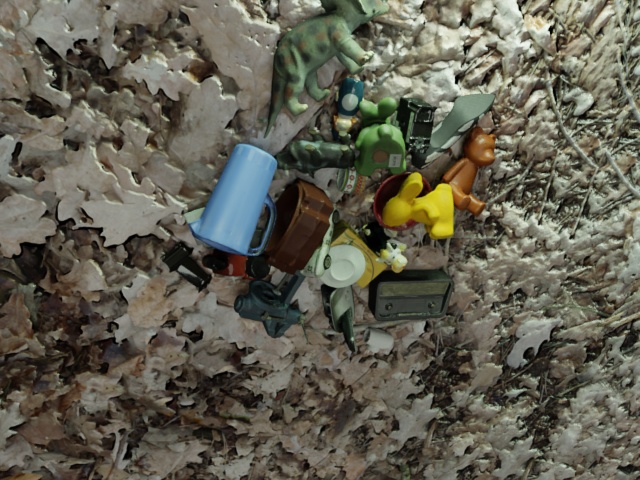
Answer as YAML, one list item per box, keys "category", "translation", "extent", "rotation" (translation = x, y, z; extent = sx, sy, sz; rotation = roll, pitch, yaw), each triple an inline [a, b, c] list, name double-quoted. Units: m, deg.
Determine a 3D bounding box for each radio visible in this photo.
- category: "radio"
  translation: [0.254, 0.156, 1.525]
  extent: [0.230, 0.073, 0.131]
  rotation: [0, 114, -12]

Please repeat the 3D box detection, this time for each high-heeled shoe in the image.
- category: "high-heeled shoe"
  translation: [0.339, -0.269, 1.357]
  extent: [0.249, 0.086, 0.145]
  rotation: [-26, 147, -15]

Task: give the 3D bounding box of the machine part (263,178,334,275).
- category: "machine part"
  translation: [-0.062, -0.036, 1.291]
  extent: [0.087, 0.201, 0.201]
  rotation: [27, 106, -22]

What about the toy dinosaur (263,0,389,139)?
- category: "toy dinosaur"
  translation: [-0.020, -0.409, 1.179]
  extent: [0.405, 0.131, 0.192]
  rotation: [-33, 94, 14]

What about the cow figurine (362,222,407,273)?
- category: "cow figurine"
  translation: [0.166, 0.013, 1.386]
  extent: [0.098, 0.167, 0.068]
  rotation: [26, 112, -24]

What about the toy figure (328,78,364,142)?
- category: "toy figure"
  translation: [0.060, -0.304, 1.277]
  extent: [0.064, 0.058, 0.154]
  rotation: [24, 115, 19]

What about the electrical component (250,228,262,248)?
- category: "electrical component"
  translation: [-0.171, -0.004, 1.382]
  extent: [0.094, 0.021, 0.063]
  rotation: [0, 114, -12]

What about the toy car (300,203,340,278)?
- category: "toy car"
  translation: [-0.003, -0.004, 1.355]
  extent: [0.056, 0.074, 0.201]
  rotation: [19, 80, -53]

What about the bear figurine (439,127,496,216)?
- category: "bear figurine"
  translation: [0.398, -0.178, 1.377]
  extent: [0.120, 0.132, 0.195]
  rotation: [15, 117, -46]

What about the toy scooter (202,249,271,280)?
- category: "toy scooter"
  translation: [-0.223, 0.058, 1.356]
  extent: [0.184, 0.135, 0.075]
  rotation: [8, 87, -35]

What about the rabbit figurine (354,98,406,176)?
- category: "rabbit figurine"
  translation: [0.127, -0.252, 1.247]
  extent: [0.121, 0.170, 0.158]
  rotation: [-9, 135, 3]

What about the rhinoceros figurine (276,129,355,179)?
- category: "rhinoceros figurine"
  translation: [-0.011, -0.201, 1.282]
  extent: [0.190, 0.073, 0.112]
  rotation: [-4, 144, 1]

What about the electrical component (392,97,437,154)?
- category: "electrical component"
  translation: [0.220, -0.277, 1.280]
  extent: [0.058, 0.134, 0.114]
  rotation: [3, 115, -16]

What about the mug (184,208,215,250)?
- category: "mug"
  translation: [-0.263, -0.034, 1.315]
  extent: [0.107, 0.081, 0.109]
  rotation: [-26, 110, -10]

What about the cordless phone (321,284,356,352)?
- category: "cordless phone"
  translation: [0.062, 0.201, 1.441]
  extent: [0.089, 0.184, 0.146]
  rotation: [-10, 117, -3]

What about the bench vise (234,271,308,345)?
- category: "bench vise"
  translation: [-0.099, 0.150, 1.420]
  extent: [0.223, 0.129, 0.240]
  rotation: [24, 111, -25]

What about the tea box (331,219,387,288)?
- category: "tea box"
  translation: [0.087, 0.038, 1.435]
  extent: [0.098, 0.068, 0.169]
  rotation: [-45, 117, 10]

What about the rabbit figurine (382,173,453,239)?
- category: "rabbit figurine"
  translation: [0.240, -0.078, 1.331]
  extent: [0.173, 0.122, 0.162]
  rotation: [-3, 114, 9]

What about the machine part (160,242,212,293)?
- category: "machine part"
  translation: [-0.334, 0.071, 1.372]
  extent: [0.084, 0.039, 0.138]
  rotation: [-38, 115, 1]
